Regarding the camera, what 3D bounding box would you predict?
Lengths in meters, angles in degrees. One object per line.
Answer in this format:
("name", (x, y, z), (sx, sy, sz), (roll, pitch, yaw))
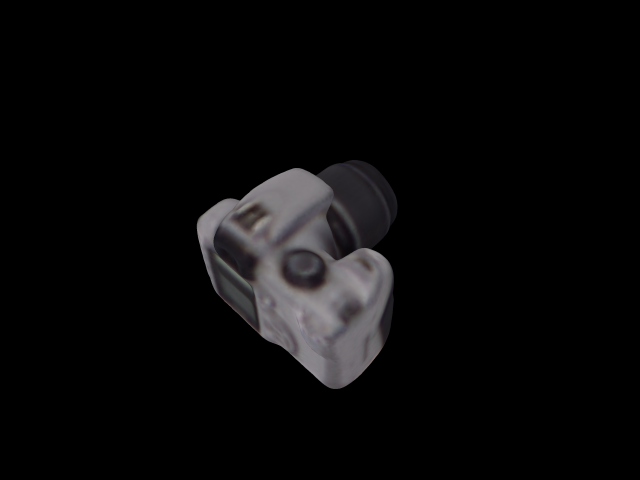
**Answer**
("camera", (0.004, 0.001, 0.400), (0.142, 0.101, 0.137), (36, 58, 27))
